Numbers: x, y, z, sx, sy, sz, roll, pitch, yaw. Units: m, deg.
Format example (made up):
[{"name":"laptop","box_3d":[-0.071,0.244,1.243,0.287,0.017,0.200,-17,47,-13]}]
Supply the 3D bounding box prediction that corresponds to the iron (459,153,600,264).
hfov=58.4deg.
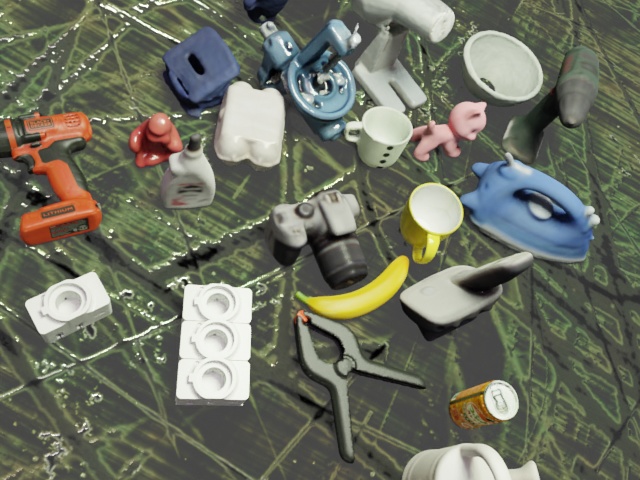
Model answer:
[{"name":"iron","box_3d":[0.375,-0.054,0.964,0.258,0.141,0.119,28,61,-3]}]

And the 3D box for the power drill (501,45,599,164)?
[{"name":"power drill","box_3d":[0.416,-0.231,1.020,0.075,0.208,0.230,29,61,-2]}]

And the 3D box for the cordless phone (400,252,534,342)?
[{"name":"cordless phone","box_3d":[0.213,0.068,0.834,0.148,0.185,0.094,-25,75,-25]}]

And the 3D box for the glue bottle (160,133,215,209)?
[{"name":"glue bottle","box_3d":[-0.180,-0.097,0.797,0.078,0.173,0.037,-9,69,-20]}]

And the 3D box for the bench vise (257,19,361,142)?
[{"name":"bench vise","box_3d":[-0.023,-0.277,0.901,0.207,0.219,0.122,32,61,0]}]

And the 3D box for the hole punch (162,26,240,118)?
[{"name":"hole punch","box_3d":[-0.192,-0.271,0.920,0.101,0.091,0.108,-30,77,-26]}]

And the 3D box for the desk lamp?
[{"name":"desk lamp","box_3d":[0.135,-0.360,0.991,0.118,0.213,0.203,-31,78,-26]}]

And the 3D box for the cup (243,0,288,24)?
[{"name":"cup","box_3d":[-0.104,-0.424,1.015,0.091,0.095,0.118,31,61,-1]}]

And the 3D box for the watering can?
[{"name":"watering can","box_3d":[0.189,0.304,0.713,0.173,0.194,0.101,-22,74,-24]}]

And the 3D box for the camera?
[{"name":"camera","box_3d":[0.008,0.003,0.850,0.143,0.100,0.136,-15,71,-22]}]

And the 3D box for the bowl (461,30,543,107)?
[{"name":"bowl","box_3d":[0.340,-0.319,1.114,0.168,0.074,0.167,7,64,-14]}]

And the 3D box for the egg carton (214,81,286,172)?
[{"name":"egg carton","box_3d":[-0.111,-0.183,0.917,0.107,0.069,0.150,9,64,-13]}]

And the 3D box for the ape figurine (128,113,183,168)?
[{"name":"ape figurine","box_3d":[-0.241,-0.155,0.852,0.078,0.092,0.076,23,62,-5]}]

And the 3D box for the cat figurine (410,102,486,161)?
[{"name":"cat figurine","box_3d":[0.233,-0.200,1.002,0.128,0.117,0.067,-12,70,-21]}]
